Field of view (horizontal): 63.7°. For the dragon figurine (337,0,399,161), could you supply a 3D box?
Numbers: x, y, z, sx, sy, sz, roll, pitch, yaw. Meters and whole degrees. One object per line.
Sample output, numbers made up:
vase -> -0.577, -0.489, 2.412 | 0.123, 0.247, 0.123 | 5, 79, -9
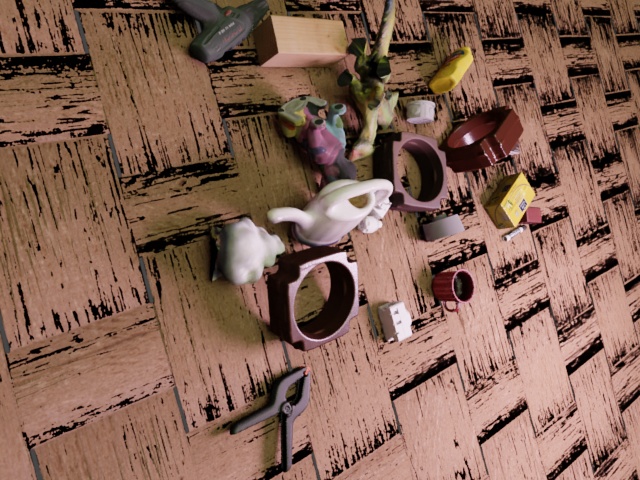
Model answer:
dragon figurine -> 0.151, -0.394, 1.318 | 0.414, 0.123, 0.240 | -69, 158, -10

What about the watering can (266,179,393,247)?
watering can -> 0.003, -0.056, 1.116 | 0.350, 0.220, 0.105 | -17, 74, -33

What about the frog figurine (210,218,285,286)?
frog figurine -> -0.141, 0.024, 1.062 | 0.159, 0.120, 0.140 | 0, 63, -23
